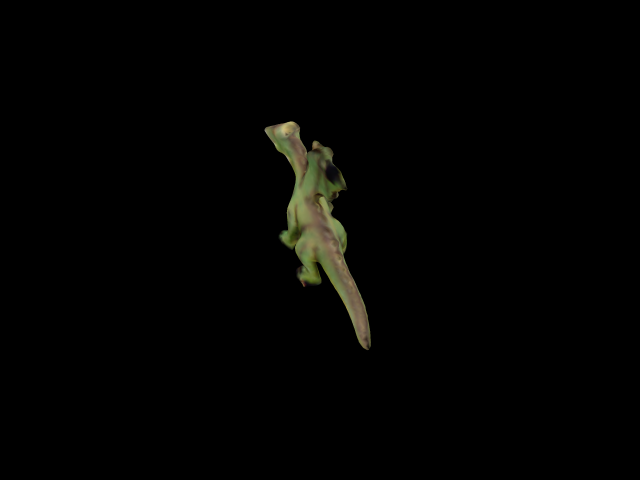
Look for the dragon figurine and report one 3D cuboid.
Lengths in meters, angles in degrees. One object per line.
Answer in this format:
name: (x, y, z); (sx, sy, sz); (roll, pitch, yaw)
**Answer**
dragon figurine: (0.003, -0.043, 0.850); (0.123, 0.418, 0.237); (-21, -34, -15)
